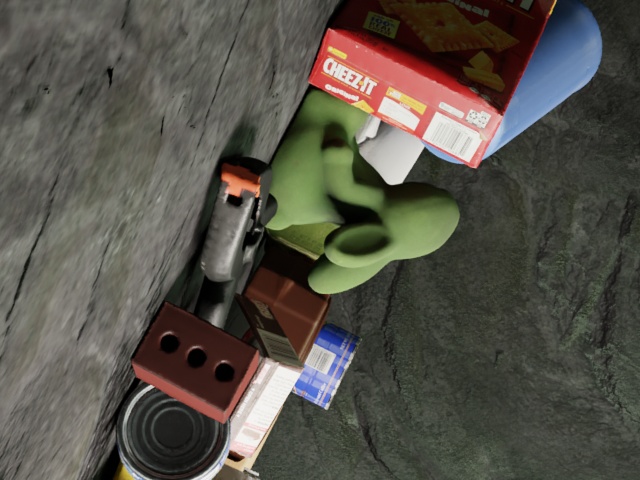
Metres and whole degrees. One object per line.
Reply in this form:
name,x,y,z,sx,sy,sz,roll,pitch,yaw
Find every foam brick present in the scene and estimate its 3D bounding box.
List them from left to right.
foam brick,-0.089,0.089,0.767,0.053,0.078,0.051,-62,177,-20

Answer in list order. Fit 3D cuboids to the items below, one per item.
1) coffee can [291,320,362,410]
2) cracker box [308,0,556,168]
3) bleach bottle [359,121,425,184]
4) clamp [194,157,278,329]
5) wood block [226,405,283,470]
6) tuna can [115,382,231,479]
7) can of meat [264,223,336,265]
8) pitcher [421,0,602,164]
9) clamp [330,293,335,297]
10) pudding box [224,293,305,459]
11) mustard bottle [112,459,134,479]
coffee can,-0.031,0.139,1.359,0.103,0.140,0.103,-63,176,-9
cracker box,0.107,-0.183,0.951,0.213,0.164,0.072,-60,176,-42
bleach bottle,0.084,-0.123,1.148,0.103,0.068,0.250,-8,-145,48
clamp,-0.067,0.008,0.797,0.210,0.036,0.164,103,7,-73
wood block,-0.122,0.240,1.192,0.206,0.091,0.090,-61,174,-27
tuna can,-0.109,0.143,0.793,0.086,0.086,0.034,-62,175,-22
can of meat,-0.007,0.001,1.098,0.084,0.102,0.057,93,22,-73
pitcher,0.195,-0.184,1.131,0.145,0.149,0.242,-29,-173,44
clamp,-0.021,0.079,1.255,0.171,0.039,0.120,-43,165,-1
pudding box,-0.063,0.108,0.868,0.090,0.039,0.113,-61,-154,13
mustard bottle,-0.155,0.225,0.905,0.192,0.058,0.096,-66,175,25
